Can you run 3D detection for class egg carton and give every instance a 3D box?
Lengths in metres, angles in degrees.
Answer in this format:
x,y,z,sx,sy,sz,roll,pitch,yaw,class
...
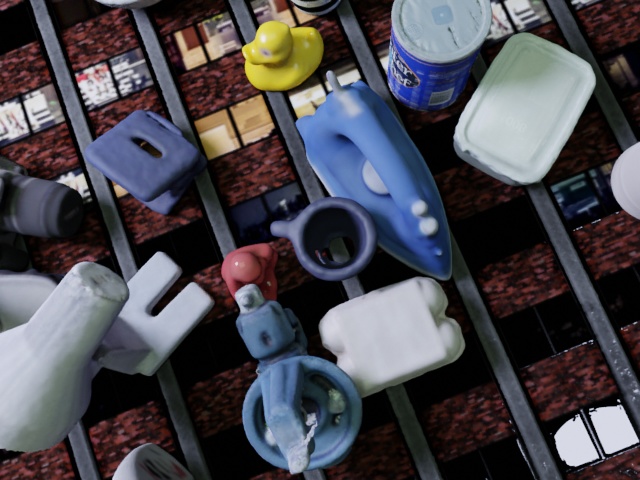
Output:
x,y,z,sx,sy,sz,roll,pitch,yaw,class
0.079,0.107,0.644,0.150,0.069,0.107,-23,81,0,egg carton

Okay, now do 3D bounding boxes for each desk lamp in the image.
x,y,z,sx,sy,sz,roll,pitch,yaw,class
-0.237,0.100,0.594,0.118,0.213,0.203,40,86,9,desk lamp

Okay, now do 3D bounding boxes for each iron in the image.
x,y,z,sx,sy,sz,roll,pitch,yaw,class
0.077,-0.069,0.634,0.118,0.141,0.258,-35,81,-1,iron

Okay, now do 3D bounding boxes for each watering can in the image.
x,y,z,sx,sy,sz,roll,pitch,yaw,class
0.390,-0.075,0.587,0.101,0.194,0.173,-3,81,4,watering can

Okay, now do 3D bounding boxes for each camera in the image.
x,y,z,sx,sy,sz,roll,pitch,yaw,class
-0.366,-0.028,0.679,0.136,0.101,0.143,10,82,6,camera

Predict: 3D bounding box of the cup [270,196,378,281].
x,y,z,sx,sy,sz,roll,pitch,yaw,class
0.006,0.002,0.652,0.117,0.095,0.092,9,82,5,cup

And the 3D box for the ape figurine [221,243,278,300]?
x,y,z,sx,sy,sz,roll,pitch,yaw,class
-0.080,0.036,0.654,0.076,0.092,0.078,35,85,8,ape figurine

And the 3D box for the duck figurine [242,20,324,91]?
x,y,z,sx,sy,sz,roll,pitch,yaw,class
-0.047,-0.234,0.695,0.104,0.086,0.077,-24,81,0,duck figurine

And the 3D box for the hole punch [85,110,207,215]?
x,y,z,sx,sy,sz,roll,pitch,yaw,class
-0.206,-0.100,0.684,0.108,0.091,0.101,35,85,8,hole punch

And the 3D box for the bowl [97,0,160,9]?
x,y,z,sx,sy,sz,roll,pitch,yaw,class
-0.237,-0.364,0.733,0.167,0.075,0.167,-1,82,4,bowl

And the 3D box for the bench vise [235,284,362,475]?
x,y,z,sx,sy,sz,roll,pitch,yaw,class
-0.044,0.149,0.570,0.121,0.220,0.207,-45,81,-3,bench vise

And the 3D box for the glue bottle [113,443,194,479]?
x,y,z,sx,sy,sz,roll,pitch,yaw,class
-0.187,0.257,0.588,0.078,0.173,0.037,33,85,8,glue bottle

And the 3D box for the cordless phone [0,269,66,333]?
x,y,z,sx,sy,sz,roll,pitch,yaw,class
-0.358,0.074,0.621,0.147,0.185,0.094,-5,81,3,cordless phone
